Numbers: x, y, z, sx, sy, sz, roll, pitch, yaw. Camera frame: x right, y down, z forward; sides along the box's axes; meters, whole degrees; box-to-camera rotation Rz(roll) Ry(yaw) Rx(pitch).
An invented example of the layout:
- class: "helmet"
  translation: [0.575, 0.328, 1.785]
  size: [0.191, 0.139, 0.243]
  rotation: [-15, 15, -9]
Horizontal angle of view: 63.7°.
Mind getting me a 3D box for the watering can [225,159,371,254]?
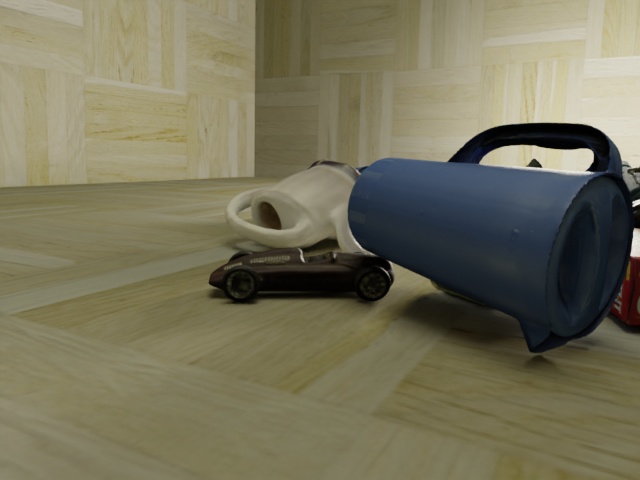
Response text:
- class: "watering can"
  translation: [0.003, -0.042, 0.827]
  size: [0.350, 0.102, 0.227]
  rotation: [19, 39, 40]
